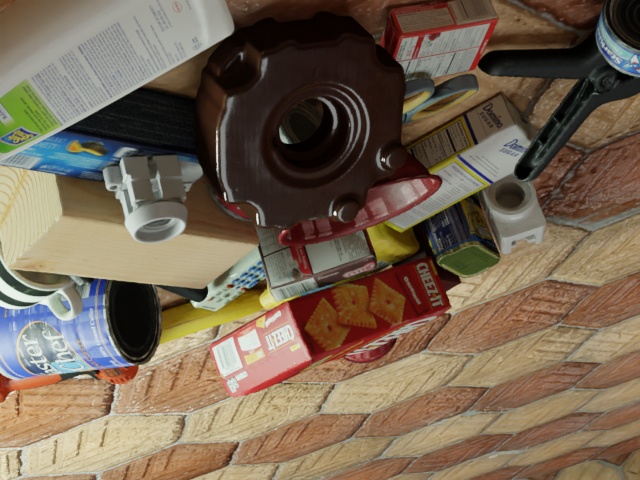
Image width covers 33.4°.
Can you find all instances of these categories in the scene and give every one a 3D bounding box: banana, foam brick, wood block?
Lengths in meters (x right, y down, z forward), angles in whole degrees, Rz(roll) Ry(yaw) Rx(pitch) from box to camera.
[{"bbox_3d":[-0.152,0.093,1.258,0.198,0.037,0.069,-19,176,6],"label":"banana"},{"bbox_3d":[0.118,0.024,1.241,0.053,0.078,0.051,-33,153,35],"label":"foam brick"},{"bbox_3d":[-0.165,-0.024,0.926,0.205,0.090,0.091,9,145,-45],"label":"wood block"}]

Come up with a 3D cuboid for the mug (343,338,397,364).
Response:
[{"bbox_3d":[0.039,0.094,1.342,0.117,0.093,0.081,16,155,15],"label":"mug"}]

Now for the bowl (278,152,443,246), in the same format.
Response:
[{"bbox_3d":[0.029,-0.049,0.989,0.162,0.055,0.162,-19,168,-4],"label":"bowl"}]

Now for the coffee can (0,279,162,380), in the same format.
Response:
[{"bbox_3d":[-0.239,0.078,1.035,0.140,0.103,0.102,-9,160,20],"label":"coffee can"}]

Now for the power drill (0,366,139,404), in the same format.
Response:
[{"bbox_3d":[-0.305,0.131,1.181,0.187,0.057,0.184,-10,155,0],"label":"power drill"}]

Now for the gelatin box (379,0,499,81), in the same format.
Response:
[{"bbox_3d":[0.093,-0.164,0.876,0.089,0.030,0.073,-12,157,-14],"label":"gelatin box"}]

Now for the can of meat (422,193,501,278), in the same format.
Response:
[{"bbox_3d":[0.152,-0.012,1.177,0.058,0.084,0.102,-28,154,22],"label":"can of meat"}]

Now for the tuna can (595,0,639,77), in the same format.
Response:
[{"bbox_3d":[0.278,-0.180,0.898,0.086,0.086,0.034,-16,155,-3],"label":"tuna can"}]

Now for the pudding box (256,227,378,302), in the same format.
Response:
[{"bbox_3d":[-0.007,0.001,1.089,0.113,0.090,0.039,-18,154,2],"label":"pudding box"}]

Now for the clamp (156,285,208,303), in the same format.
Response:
[{"bbox_3d":[-0.175,0.032,1.097,0.120,0.039,0.171,-8,157,-10],"label":"clamp"}]

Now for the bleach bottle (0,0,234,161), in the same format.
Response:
[{"bbox_3d":[-0.182,-0.111,0.677,0.250,0.068,0.102,-32,151,-4],"label":"bleach bottle"}]

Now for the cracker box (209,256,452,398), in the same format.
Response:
[{"bbox_3d":[0.012,0.096,1.158,0.213,0.072,0.164,-14,168,-40],"label":"cracker box"}]

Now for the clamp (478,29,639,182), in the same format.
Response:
[{"bbox_3d":[0.242,-0.155,0.960,0.210,0.036,0.164,-34,139,7],"label":"clamp"}]

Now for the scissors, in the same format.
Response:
[{"bbox_3d":[0.047,-0.104,0.954,0.202,0.016,0.096,-23,166,32],"label":"scissors"}]

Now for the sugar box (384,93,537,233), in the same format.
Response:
[{"bbox_3d":[0.129,-0.075,1.075,0.176,0.048,0.093,-31,152,20],"label":"sugar box"}]

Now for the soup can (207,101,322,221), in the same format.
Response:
[{"bbox_3d":[-0.043,-0.071,0.935,0.068,0.068,0.102,9,144,-45],"label":"soup can"}]

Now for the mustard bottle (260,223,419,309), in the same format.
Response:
[{"bbox_3d":[0.011,0.031,1.202,0.192,0.058,0.096,-29,162,24],"label":"mustard bottle"}]

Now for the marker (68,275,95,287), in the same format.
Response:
[{"bbox_3d":[-0.244,-0.001,0.917,0.121,0.020,0.020,40,129,-15],"label":"marker"}]
